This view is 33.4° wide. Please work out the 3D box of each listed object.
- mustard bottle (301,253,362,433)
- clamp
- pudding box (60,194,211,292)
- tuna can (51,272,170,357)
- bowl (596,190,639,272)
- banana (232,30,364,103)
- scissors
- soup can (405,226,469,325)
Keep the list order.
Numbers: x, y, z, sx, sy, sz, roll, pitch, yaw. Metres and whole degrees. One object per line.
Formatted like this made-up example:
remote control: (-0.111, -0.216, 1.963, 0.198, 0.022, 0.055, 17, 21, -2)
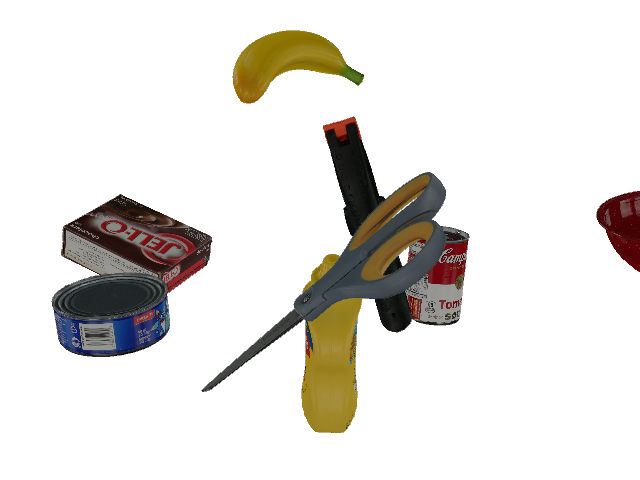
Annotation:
mustard bottle: (0.011, 0.093, 1.048, 0.058, 0.192, 0.096, 2, 38, 1)
clamp: (0.041, -0.011, 0.859, 0.039, 0.171, 0.120, -21, 21, 2)
pudding box: (-0.174, 0.006, 1.010, 0.114, 0.039, 0.089, 22, 30, 18)
tuna can: (-0.156, 0.055, 0.802, 0.086, 0.034, 0.086, -3, 20, 1)
bowl: (0.367, -0.002, 1.102, 0.162, 0.055, 0.162, -4, 23, 1)
banana: (-0.030, -0.164, 0.983, 0.070, 0.037, 0.197, 37, 31, 20)
scissors: (0.005, 0.040, 0.636, 0.016, 0.202, 0.096, 42, 6, -23)
soup can: (0.133, 0.040, 1.237, 0.068, 0.102, 0.068, 4, 15, -1)
